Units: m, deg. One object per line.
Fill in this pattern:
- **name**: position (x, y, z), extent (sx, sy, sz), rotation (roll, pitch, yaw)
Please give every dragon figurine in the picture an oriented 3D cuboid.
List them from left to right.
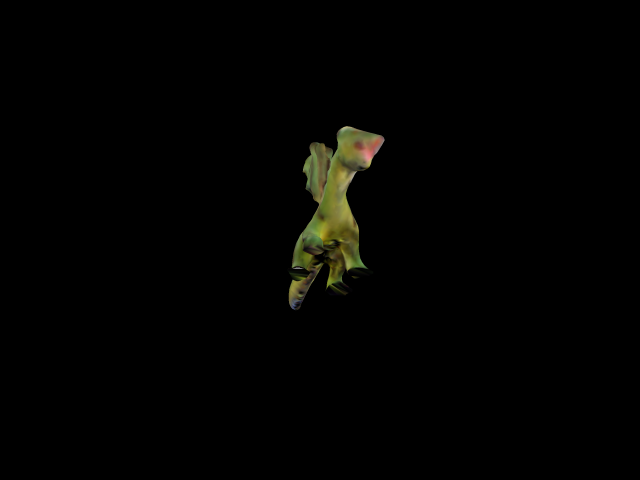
- **dragon figurine**: position (0.003, -0.043, 0.850), extent (0.122, 0.247, 0.403), rotation (8, -24, -18)
